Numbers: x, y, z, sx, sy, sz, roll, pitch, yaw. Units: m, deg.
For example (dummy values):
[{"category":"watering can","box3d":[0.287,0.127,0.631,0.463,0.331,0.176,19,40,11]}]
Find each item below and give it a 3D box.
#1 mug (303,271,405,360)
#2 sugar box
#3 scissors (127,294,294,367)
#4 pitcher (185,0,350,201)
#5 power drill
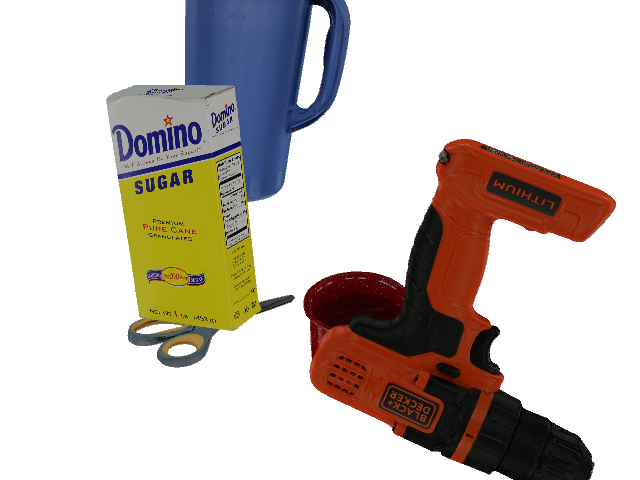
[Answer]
[{"category":"mug","box3d":[0.044,0.083,0.932,0.117,0.081,0.093,-13,34,-18]},{"category":"sugar box","box3d":[-0.101,-0.025,0.791,0.093,0.176,0.048,4,23,29]},{"category":"scissors","box3d":[-0.105,0.096,1.149,0.201,0.016,0.096,-7,31,-23]},{"category":"pitcher","box3d":[-0.070,-0.165,1.095,0.144,0.243,0.149,-7,29,-26]},{"category":"power drill","box3d":[0.105,0.046,0.646,0.184,0.188,0.057,23,11,5]}]
